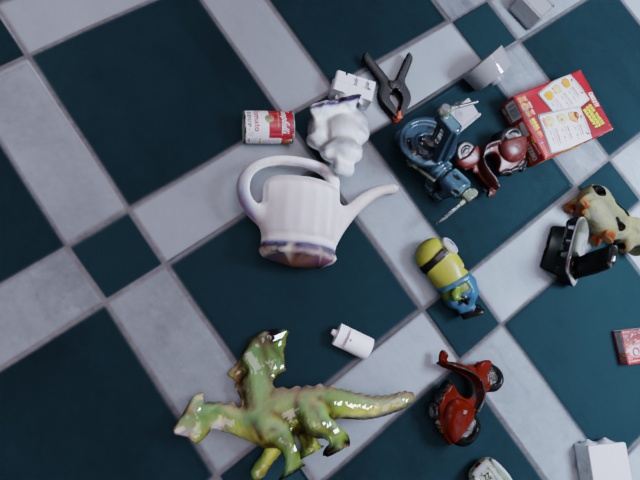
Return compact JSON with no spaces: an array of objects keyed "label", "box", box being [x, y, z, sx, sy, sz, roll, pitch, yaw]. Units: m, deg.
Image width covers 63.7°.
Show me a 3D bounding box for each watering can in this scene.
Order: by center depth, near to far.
[{"label":"watering can","box":[0.003,-0.051,1.022,0.347,0.227,0.103,8,-17,-19]}]

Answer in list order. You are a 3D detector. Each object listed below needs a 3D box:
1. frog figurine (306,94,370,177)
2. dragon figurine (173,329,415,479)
[{"label":"frog figurine","box":[0.043,-0.205,1.061,0.138,0.160,0.121,-12,-5,-31]},{"label":"dragon figurine","box":[-0.054,0.274,0.930,0.413,0.245,0.120,-22,-16,-18]}]
